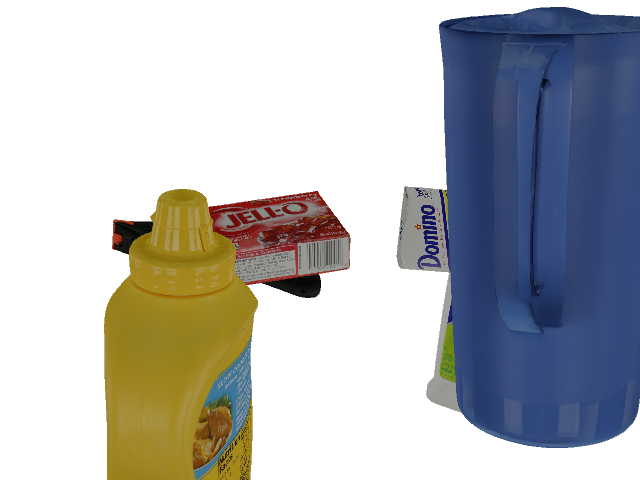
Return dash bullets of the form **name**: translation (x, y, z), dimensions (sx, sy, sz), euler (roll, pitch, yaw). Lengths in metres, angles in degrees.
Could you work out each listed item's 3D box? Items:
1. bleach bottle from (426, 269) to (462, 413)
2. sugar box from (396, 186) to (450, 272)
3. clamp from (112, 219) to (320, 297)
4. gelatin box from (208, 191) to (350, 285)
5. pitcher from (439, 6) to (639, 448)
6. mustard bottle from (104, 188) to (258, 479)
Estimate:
- **bleach bottle**: translation (0.145, 0.015, 0.853), dimensions (0.103, 0.251, 0.067), euler (12, 14, 41)
- **sugar box**: translation (0.181, -0.008, 1.247), dimensions (0.176, 0.093, 0.048), euler (3, 22, -2)
- **clamp**: translation (-0.082, 0.010, 0.926), dimensions (0.210, 0.036, 0.164), euler (6, 12, 2)
- **gelatin box**: translation (-0.032, -0.003, 0.735), dimensions (0.089, 0.030, 0.073), euler (-8, 29, -15)
- **pitcher**: translation (0.129, -0.007, 0.605), dimensions (0.149, 0.243, 0.145), euler (-8, 17, -22)
- **mustard bottle**: translation (-0.056, 0.072, 0.438), dimensions (0.058, 0.192, 0.096), euler (8, 23, 12)
